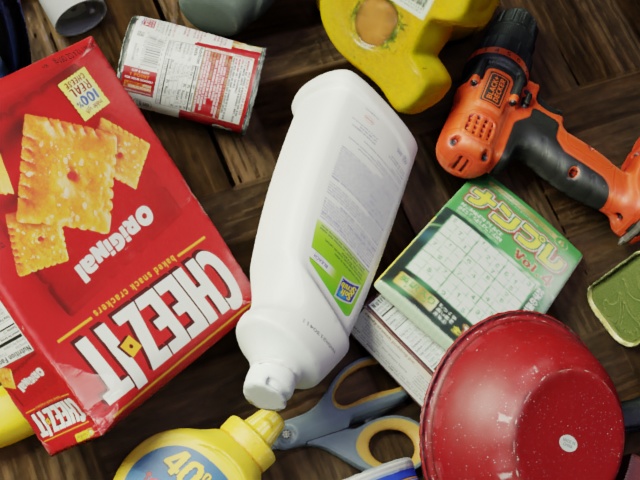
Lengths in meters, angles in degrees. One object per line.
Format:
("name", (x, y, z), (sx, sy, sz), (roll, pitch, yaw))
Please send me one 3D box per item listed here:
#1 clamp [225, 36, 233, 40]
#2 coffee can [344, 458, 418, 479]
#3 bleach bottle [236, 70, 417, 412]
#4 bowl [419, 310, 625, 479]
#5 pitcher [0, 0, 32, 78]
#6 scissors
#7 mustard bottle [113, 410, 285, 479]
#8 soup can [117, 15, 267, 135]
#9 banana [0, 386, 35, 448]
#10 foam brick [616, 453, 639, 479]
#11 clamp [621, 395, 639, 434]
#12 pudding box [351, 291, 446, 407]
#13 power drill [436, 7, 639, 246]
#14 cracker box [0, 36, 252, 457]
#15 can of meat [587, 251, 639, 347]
("clamp", (-0.105, -0.233, 0.864), (0.171, 0.039, 0.120), (28, 59, 3))
("coffee can", (0.038, 0.221, 0.663), (0.102, 0.103, 0.140), (-17, 72, -19))
("bleach bottle", (-0.005, 0.001, 0.730), (0.102, 0.068, 0.250), (43, 46, -25))
("bowl", (0.145, 0.127, 0.694), (0.161, 0.055, 0.162), (1, 88, -28))
("pitcher", (-0.275, -0.129, 0.666), (0.145, 0.243, 0.149), (16, 59, -3))
("scissors", (-0.008, 0.148, 0.733), (0.201, 0.016, 0.096), (-28, 76, -22))
("mustard bottle", (-0.094, 0.177, 0.668), (0.096, 0.058, 0.191), (45, 70, 6))
("soup can", (-0.097, -0.124, 0.801), (0.102, 0.069, 0.068), (14, 65, -7))
("banana", (-0.195, 0.094, 0.701), (0.197, 0.037, 0.070), (-21, 74, -20))
("foam brick", (0.228, 0.187, 0.722), (0.078, 0.051, 0.053), (25, 70, 1))
("clamp", (0.260, 0.131, 0.790), (0.164, 0.036, 0.209), (37, 67, 4))
("pudding box", (0.087, 0.072, 0.764), (0.113, 0.039, 0.089), (45, 50, 10))
("power drill", (0.197, -0.092, 0.859), (0.187, 0.057, 0.184), (26, 56, 0))
("cracker box", (-0.155, -0.001, 0.672), (0.163, 0.072, 0.213), (-39, 99, -45))
("can of meat", (0.264, 0.027, 0.801), (0.083, 0.102, 0.057), (-30, 77, -25))
